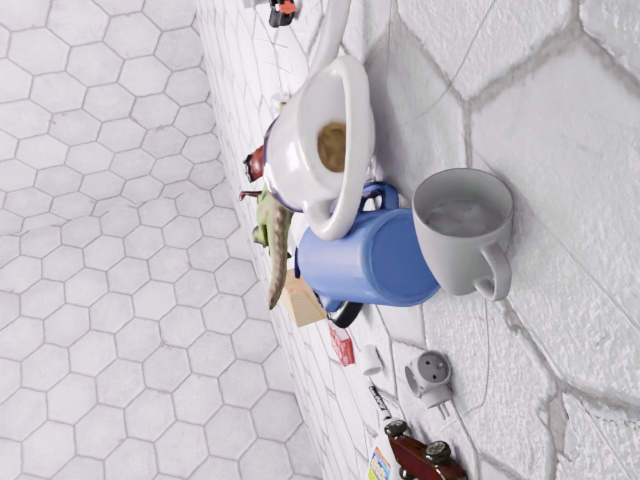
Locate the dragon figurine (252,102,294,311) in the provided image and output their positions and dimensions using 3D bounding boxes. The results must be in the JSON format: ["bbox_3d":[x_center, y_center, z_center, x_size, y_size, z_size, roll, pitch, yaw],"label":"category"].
[{"bbox_3d":[-0.068,-0.099,0.973,0.237,0.122,0.420,98,173,-55],"label":"dragon figurine"}]

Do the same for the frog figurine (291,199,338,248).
[{"bbox_3d":[0.003,-0.043,0.863,0.156,0.122,0.141,72,-167,-48],"label":"frog figurine"}]

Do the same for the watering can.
[{"bbox_3d":[0.003,-0.167,0.650,0.222,0.104,0.351,158,114,-65],"label":"watering can"}]
